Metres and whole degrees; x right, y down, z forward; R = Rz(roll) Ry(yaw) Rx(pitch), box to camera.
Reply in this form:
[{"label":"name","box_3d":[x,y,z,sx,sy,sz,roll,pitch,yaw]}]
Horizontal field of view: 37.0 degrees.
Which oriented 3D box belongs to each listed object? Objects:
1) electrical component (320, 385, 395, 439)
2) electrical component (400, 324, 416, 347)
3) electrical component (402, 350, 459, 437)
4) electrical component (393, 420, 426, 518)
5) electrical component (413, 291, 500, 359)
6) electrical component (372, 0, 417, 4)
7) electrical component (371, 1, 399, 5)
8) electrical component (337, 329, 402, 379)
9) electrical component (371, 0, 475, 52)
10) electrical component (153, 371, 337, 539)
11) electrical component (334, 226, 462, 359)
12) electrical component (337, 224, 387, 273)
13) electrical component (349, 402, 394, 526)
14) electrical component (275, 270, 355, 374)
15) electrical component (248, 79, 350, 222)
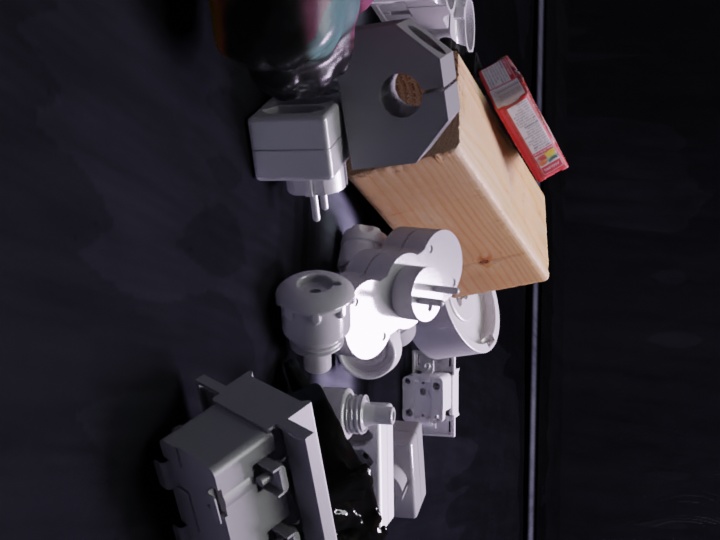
[{"label":"electrical component","box_3d":[-0.008,0.093,0.697,0.035,0.061,0.035,0,90,-75]},{"label":"electrical component","box_3d":[0.025,0.036,0.855,0.065,0.044,0.044,72,24,-62]},{"label":"electrical component","box_3d":[0.065,0.117,1.005,0.064,0.042,0.081,-6,96,-71]},{"label":"electrical component","box_3d":[0.019,0.161,0.823,0.076,0.047,0.065,-51,139,-66]},{"label":"electrical component","box_3d":[0.075,0.030,0.980,0.108,0.060,0.108,33,48,-47]},{"label":"electrical component","box_3d":[0.017,-0.231,0.691,0.056,0.109,0.108,-75,159,-49]},{"label":"electrical component","box_3d":[0.011,-0.223,0.775,0.066,0.048,0.055,-115,-161,-62]},{"label":"electrical component","box_3d":[0.008,0.049,0.787,0.055,0.048,0.066,-71,158,-68]},{"label":"electrical component","box_3d":[0.058,-0.253,0.927,0.186,0.060,0.105,29,63,-73]},{"label":"electrical component","box_3d":[-0.052,0.120,0.522,0.063,0.079,0.121,-33,128,-36]},{"label":"electrical component","box_3d":[0.031,0.014,0.726,0.138,0.074,0.052,-34,121,-44]},{"label":"electrical component","box_3d":[0.000,0.000,0.775,0.035,0.035,0.061,61,36,-61]},{"label":"electrical component","box_3d":[0.001,0.133,0.759,0.076,0.047,0.083,-18,108,-74]},{"label":"electrical component","box_3d":[-0.027,0.034,0.662,0.048,0.048,0.062,-65,158,-56]},{"label":"electrical component","box_3d":[-0.028,-0.068,0.647,0.083,0.047,0.075,-60,147,-61]}]
